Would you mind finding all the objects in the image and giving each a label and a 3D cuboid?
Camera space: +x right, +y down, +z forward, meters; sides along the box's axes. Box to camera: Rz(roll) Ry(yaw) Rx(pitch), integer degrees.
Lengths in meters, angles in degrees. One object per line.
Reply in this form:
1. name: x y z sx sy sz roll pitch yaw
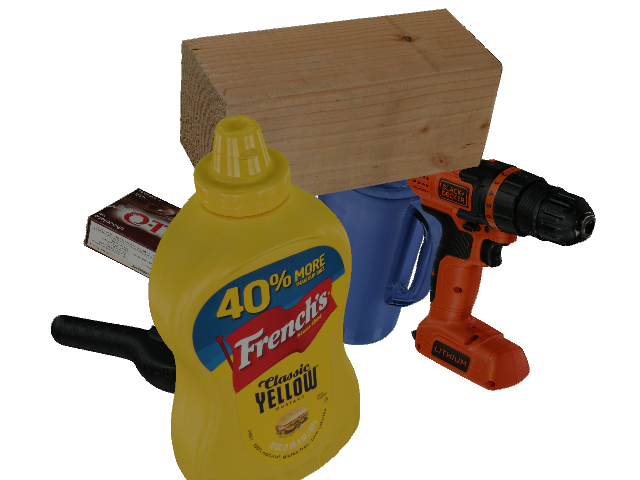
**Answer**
1. clamp: -0.123 0.080 0.881 0.172 0.039 0.120 22 37 28
2. pitcher: 0.059 0.007 1.199 0.145 0.243 0.149 10 40 2
3. wood block: 0.012 -0.096 0.760 0.205 0.090 0.091 -11 43 -21
4. mustard bottle: -0.030 0.030 0.493 0.096 0.192 0.058 -21 39 -24
5. pudding box: -0.160 -0.002 1.048 0.113 0.039 0.089 23 28 15
6. power drill: 0.143 0.026 0.891 0.057 0.188 0.185 -13 26 -35
